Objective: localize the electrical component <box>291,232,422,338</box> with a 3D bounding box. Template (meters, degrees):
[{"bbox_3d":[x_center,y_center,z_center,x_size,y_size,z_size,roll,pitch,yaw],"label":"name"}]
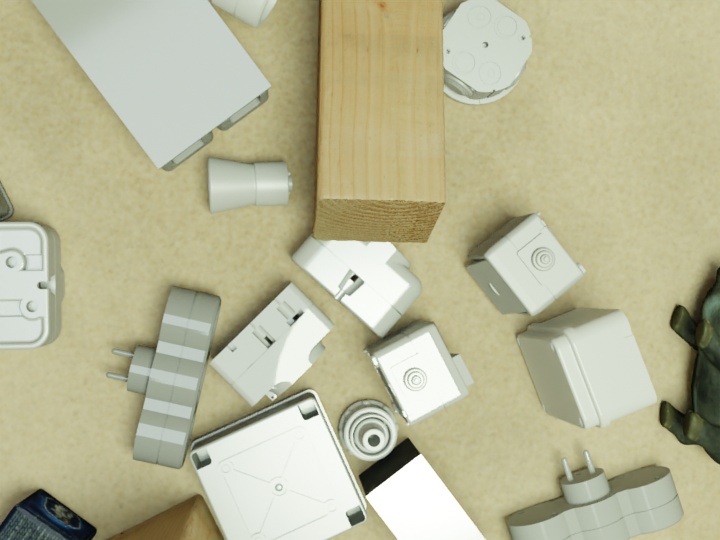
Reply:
[{"bbox_3d":[0.000,0.000,0.847,0.095,0.054,0.059,41,87,-3],"label":"electrical component"}]

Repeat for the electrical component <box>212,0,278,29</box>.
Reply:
[{"bbox_3d":[-0.078,-0.254,0.823,0.074,0.052,0.138,30,61,-3],"label":"electrical component"}]

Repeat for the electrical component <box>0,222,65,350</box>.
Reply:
[{"bbox_3d":[-0.260,0.012,0.825,0.054,0.059,0.095,-1,90,-4],"label":"electrical component"}]

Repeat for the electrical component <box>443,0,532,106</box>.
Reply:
[{"bbox_3d":[0.095,-0.174,0.855,0.080,0.051,0.080,0,90,-4],"label":"electrical component"}]

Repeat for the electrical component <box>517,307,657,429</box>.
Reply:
[{"bbox_3d":[0.172,0.074,0.830,0.057,0.113,0.078,-21,91,-7],"label":"electrical component"}]

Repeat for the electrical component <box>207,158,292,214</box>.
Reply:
[{"bbox_3d":[-0.087,-0.067,0.848,0.065,0.044,0.044,-2,90,-9],"label":"electrical component"}]

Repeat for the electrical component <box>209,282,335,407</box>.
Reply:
[{"bbox_3d":[-0.066,0.060,0.844,0.089,0.050,0.055,-45,93,-3],"label":"electrical component"}]

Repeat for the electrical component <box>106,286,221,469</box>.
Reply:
[{"bbox_3d":[-0.159,0.080,0.836,0.074,0.052,0.138,13,89,-4],"label":"electrical component"}]

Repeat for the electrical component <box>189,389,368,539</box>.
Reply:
[{"bbox_3d":[-0.063,0.165,0.841,0.109,0.056,0.108,-24,92,-4],"label":"electrical component"}]

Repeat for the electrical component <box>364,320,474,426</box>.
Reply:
[{"bbox_3d":[0.046,0.076,0.829,0.061,0.096,0.061,-27,91,-4],"label":"electrical component"}]

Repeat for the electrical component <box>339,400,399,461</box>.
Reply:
[{"bbox_3d":[0.008,0.129,0.843,0.048,0.062,0.048,0,90,-4],"label":"electrical component"}]

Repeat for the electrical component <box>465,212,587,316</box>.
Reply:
[{"bbox_3d":[0.126,-0.002,0.834,0.061,0.096,0.061,-39,92,-3],"label":"electrical component"}]

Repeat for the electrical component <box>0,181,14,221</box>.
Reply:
[{"bbox_3d":[-0.341,-0.068,0.822,0.109,0.056,0.108,-26,92,-4],"label":"electrical component"}]

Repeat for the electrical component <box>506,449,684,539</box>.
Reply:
[{"bbox_3d":[0.183,0.182,0.860,0.138,0.052,0.073,-18,91,-4],"label":"electrical component"}]

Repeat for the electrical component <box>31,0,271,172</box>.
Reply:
[{"bbox_3d":[-0.166,-0.181,0.832,0.105,0.060,0.186,-37,92,-3],"label":"electrical component"}]
